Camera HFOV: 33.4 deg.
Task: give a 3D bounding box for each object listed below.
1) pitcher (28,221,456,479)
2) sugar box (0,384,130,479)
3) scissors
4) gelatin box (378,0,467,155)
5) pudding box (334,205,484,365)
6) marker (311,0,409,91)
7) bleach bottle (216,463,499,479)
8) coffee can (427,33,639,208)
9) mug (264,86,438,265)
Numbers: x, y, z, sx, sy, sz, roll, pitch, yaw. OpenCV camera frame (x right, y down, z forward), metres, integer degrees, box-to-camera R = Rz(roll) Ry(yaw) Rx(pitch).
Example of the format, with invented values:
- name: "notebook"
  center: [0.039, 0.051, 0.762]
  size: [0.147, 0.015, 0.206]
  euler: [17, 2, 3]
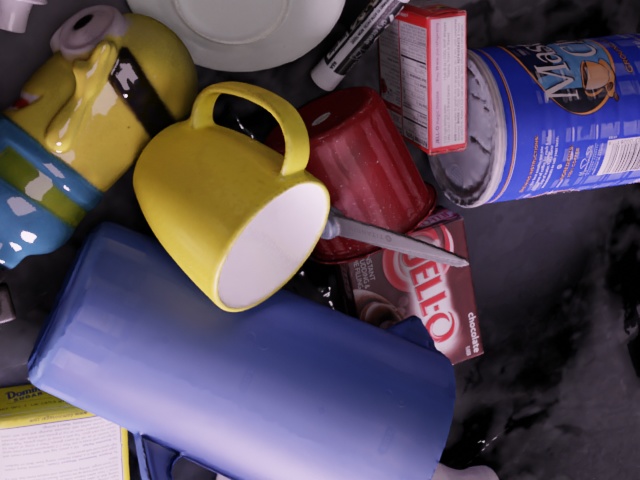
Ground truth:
- name: "pitcher"
  center: [-0.052, 0.094, 0.655]
  size: [0.242, 0.149, 0.145]
  euler: [25, 116, -13]
- name: "sugar box"
  center: [-0.173, 0.180, 0.711]
  size: [0.093, 0.048, 0.176]
  euler: [-5, 115, -19]
- name: "scissors"
  center: [-0.004, 0.001, 0.647]
  size: [0.016, 0.202, 0.096]
  euler: [-38, 148, -40]
- name: "gelatin box"
  center: [0.066, -0.106, 0.680]
  size: [0.030, 0.073, 0.089]
  euler: [-12, 113, -18]
- name: "pudding box"
  center: [0.062, 0.041, 0.754]
  size: [0.090, 0.039, 0.113]
  euler: [-19, 115, -15]
- name: "marker"
  center: [0.036, -0.139, 0.655]
  size: [0.020, 0.020, 0.121]
  euler: [24, 129, -27]
- name: "bleach bottle"
  center: [0.048, 0.193, 0.794]
  size: [0.250, 0.068, 0.103]
  euler: [6, 108, -26]
- name: "coffee can"
  center: [0.153, -0.081, 0.707]
  size: [0.140, 0.103, 0.103]
  euler: [-8, 112, -19]
- name: "mug"
  center: [0.006, -0.041, 0.681]
  size: [0.117, 0.093, 0.081]
  euler: [-18, 115, 24]
